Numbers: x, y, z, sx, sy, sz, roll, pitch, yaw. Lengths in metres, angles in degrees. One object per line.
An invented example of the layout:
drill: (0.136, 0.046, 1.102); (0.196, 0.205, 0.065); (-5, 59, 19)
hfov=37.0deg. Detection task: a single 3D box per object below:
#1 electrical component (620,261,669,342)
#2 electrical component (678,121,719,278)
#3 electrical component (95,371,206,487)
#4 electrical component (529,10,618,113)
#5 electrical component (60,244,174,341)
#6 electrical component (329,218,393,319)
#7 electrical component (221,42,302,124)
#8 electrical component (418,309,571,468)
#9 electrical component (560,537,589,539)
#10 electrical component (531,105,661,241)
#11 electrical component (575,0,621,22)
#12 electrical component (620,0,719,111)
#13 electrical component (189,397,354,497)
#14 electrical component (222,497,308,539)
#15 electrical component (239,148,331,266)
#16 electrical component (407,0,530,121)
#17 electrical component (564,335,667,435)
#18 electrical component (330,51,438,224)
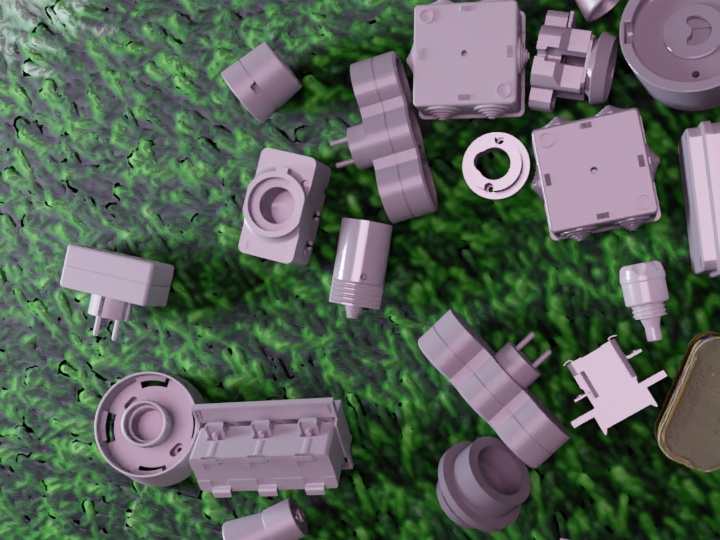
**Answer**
electrical component: (0.225, 0.025, 0.840); (0.035, 0.035, 0.061); (-11, 87, 13)
electrical component: (0.277, -0.053, 0.809); (0.057, 0.078, 0.113); (-6, 86, 11)
electrical component: (-0.180, 0.137, 0.934); (0.099, 0.064, 0.099); (-1, 76, 5)
electrical component: (0.171, -0.162, 0.852); (0.057, 0.058, 0.078); (12, 90, 18)
electrical component: (-0.217, 0.023, 0.945); (0.083, 0.047, 0.075); (12, 90, 14)
electrical component: (0.000, 0.000, 0.893); (0.043, 0.043, 0.081); (9, 90, 14)
electrical component: (-0.083, -0.161, 0.918); (0.047, 0.055, 0.055); (-38, 79, 6)
electrical component: (0.118, 0.082, 0.855); (0.074, 0.052, 0.138); (-44, 78, 8)
electrical component: (0.190, 0.236, 0.824); (0.081, 0.064, 0.042); (9, 88, 15)
electrical component: (0.185, -0.075, 0.848); (0.100, 0.048, 0.099); (-11, 85, 13)
electrical component: (0.182, -0.233, 0.858); (0.045, 0.045, 0.055); (-39, 78, 9)
electrical component: (0.258, -0.174, 0.824); (0.108, 0.060, 0.108); (-6, 73, 21)
electrical component: (-0.074, 0.147, 0.888); (0.121, 0.063, 0.078); (-5, 127, 14)
electrical component: (-0.077, 0.219, 0.904); (0.065, 0.044, 0.044); (-27, 81, 7)
electrical component: (-0.064, -0.052, 0.906); (0.050, 0.056, 0.089); (14, 91, 14)
electrical component: (0.088, -0.171, 0.877); (0.100, 0.048, 0.099); (0, 87, 14)
electrical component: (0.196, 0.089, 0.841); (0.081, 0.042, 0.063); (-32, 77, 10)
electrical component: (0.012, -0.105, 0.891); (0.074, 0.052, 0.138); (-15, 84, 13)
